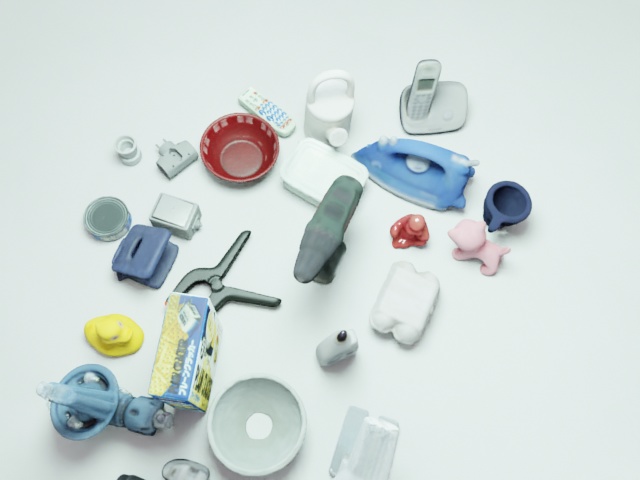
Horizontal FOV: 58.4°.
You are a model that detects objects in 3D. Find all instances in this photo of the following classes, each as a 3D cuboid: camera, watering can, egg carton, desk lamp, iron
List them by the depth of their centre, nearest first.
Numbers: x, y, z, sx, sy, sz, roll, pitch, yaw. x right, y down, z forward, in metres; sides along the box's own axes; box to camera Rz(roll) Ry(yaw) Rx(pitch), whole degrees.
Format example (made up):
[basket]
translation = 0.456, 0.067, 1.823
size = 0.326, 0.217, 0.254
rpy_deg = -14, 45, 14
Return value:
[desk lamp]
translation = 0.066, 0.364, 0.904
size = 0.118, 0.213, 0.203
rpy_deg = 17, 69, 3
[camera]
translation = -0.266, 0.416, 0.921
size = 0.136, 0.101, 0.143
rpy_deg = 22, 69, 4
[egg carton]
translation = 0.162, 0.118, 1.082
size = 0.107, 0.069, 0.150
rpy_deg = 24, 69, 5
[iron]
translation = 0.190, -0.159, 1.152
size = 0.258, 0.141, 0.119
rpy_deg = 19, 69, 3
[watering can]
translation = 0.024, -0.268, 1.154
size = 0.101, 0.194, 0.172
rpy_deg = -29, 74, -14

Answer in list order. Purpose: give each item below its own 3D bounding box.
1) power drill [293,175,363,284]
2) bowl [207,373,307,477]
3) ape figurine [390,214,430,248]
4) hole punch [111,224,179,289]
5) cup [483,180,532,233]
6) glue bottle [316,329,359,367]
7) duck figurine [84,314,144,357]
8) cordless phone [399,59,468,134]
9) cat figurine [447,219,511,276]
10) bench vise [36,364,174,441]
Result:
[power drill]
translation = 0.010, 0.004, 1.041
size = 0.075, 0.208, 0.230
rpy_deg = 22, 69, 5
[bowl]
translation = -0.107, 0.317, 0.984
size = 0.167, 0.075, 0.167
rpy_deg = 1, 69, -3
[ape figurine]
translation = 0.182, -0.023, 1.126
size = 0.077, 0.092, 0.076
rpy_deg = 31, 70, 8
[hole punch]
translation = -0.332, 0.027, 1.071
size = 0.101, 0.091, 0.109
rpy_deg = 19, 69, 4
[cup]
translation = 0.358, -0.050, 1.147
size = 0.091, 0.095, 0.118
rpy_deg = 32, 70, 9
[glue bottle]
translation = 0.034, 0.180, 0.994
size = 0.078, 0.173, 0.037
rpy_deg = -20, 71, -11
[duck figurine]
translation = -0.373, 0.163, 1.019
size = 0.104, 0.086, 0.077
rpy_deg = 14, 69, 2
[cordless phone]
translation = 0.245, -0.305, 1.188
size = 0.147, 0.185, 0.094
rpy_deg = -8, 70, -7
[cat figurine]
translation = 0.307, 0.004, 1.110
size = 0.127, 0.118, 0.067
rpy_deg = 25, 69, 6
[bench vise]
translation = -0.343, 0.252, 0.914
size = 0.207, 0.220, 0.121
rpy_deg = -4, 69, -5
